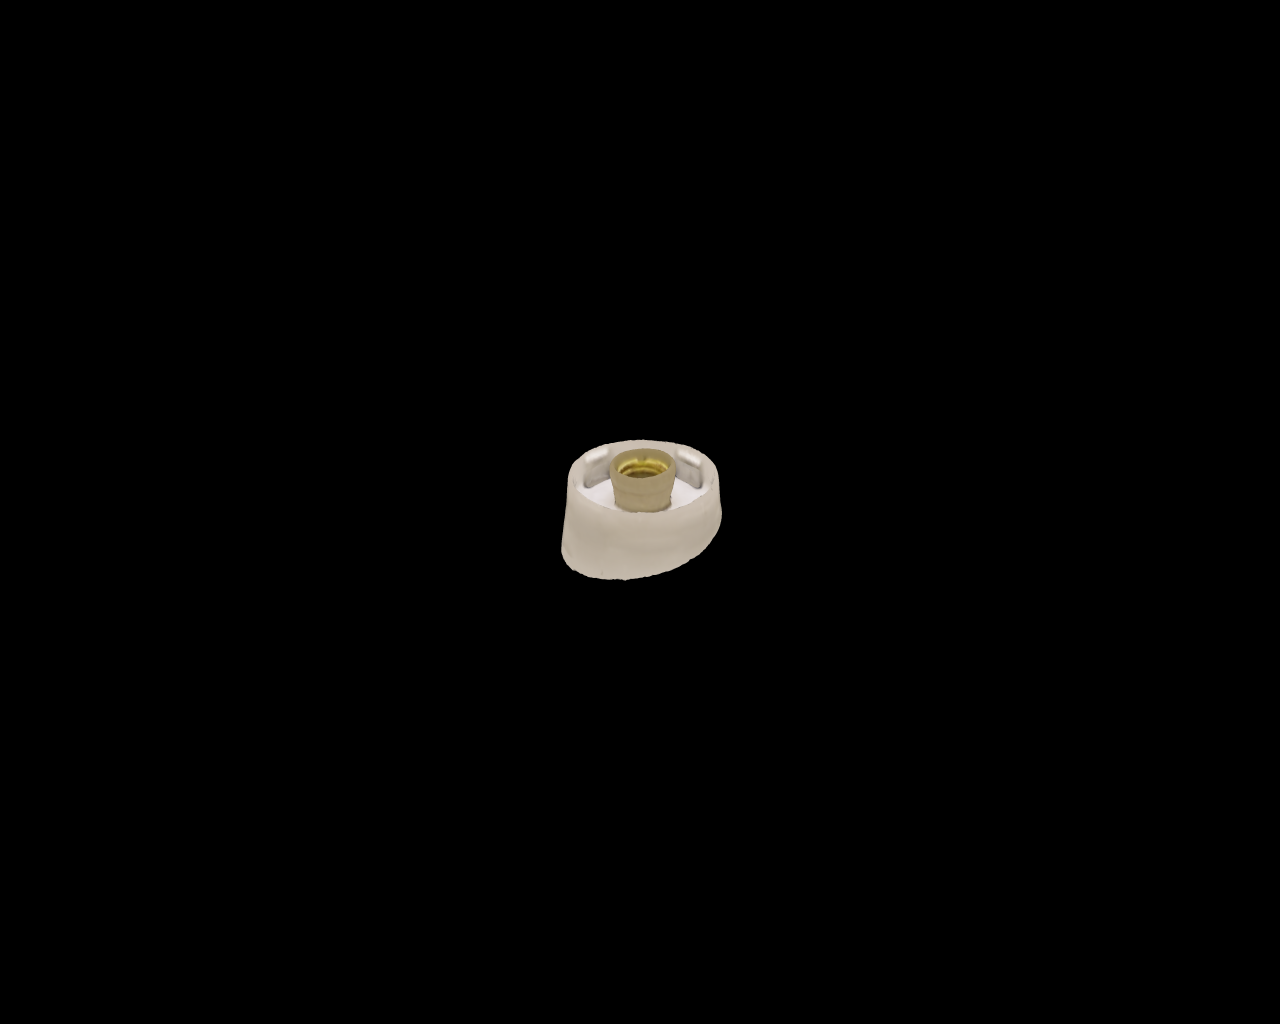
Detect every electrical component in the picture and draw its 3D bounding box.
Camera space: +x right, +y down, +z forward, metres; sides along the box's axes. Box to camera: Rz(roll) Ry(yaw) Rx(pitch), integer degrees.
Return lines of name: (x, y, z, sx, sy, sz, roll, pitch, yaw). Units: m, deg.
electrical component: (0.001, -0.003, 0.650, 0.099, 0.064, 0.099, 0, 31, 0)
